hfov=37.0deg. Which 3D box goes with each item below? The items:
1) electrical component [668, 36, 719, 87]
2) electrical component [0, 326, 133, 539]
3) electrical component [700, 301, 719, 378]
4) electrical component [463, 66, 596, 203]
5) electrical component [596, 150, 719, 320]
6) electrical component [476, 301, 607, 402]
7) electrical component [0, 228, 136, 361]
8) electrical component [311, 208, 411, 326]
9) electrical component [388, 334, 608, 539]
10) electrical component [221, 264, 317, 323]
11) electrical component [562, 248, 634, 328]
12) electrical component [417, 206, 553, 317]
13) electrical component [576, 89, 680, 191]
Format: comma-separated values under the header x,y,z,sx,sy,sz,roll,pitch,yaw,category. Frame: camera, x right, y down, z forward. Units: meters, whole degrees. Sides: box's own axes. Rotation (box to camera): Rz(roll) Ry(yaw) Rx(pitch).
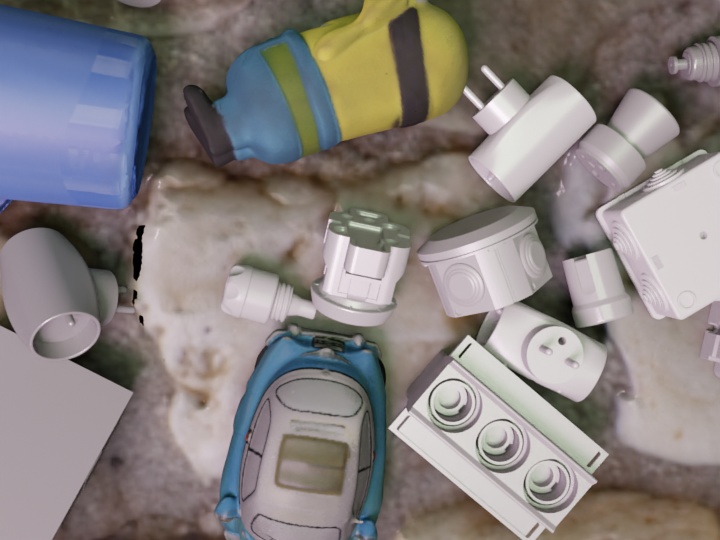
x,y,z,sx,sy,sz,roll,pitch,yaw,category
0.247,-0.141,0.723,0.078,0.040,0.040,-6,93,-4,electrical component
-0.232,0.138,0.651,0.105,0.060,0.186,28,61,-5,electrical component
0.262,0.045,0.725,0.048,0.055,0.066,12,92,-5,electrical component
0.101,-0.099,0.711,0.077,0.044,0.079,-45,95,-1,electrical component
0.222,-0.023,0.722,0.100,0.048,0.099,-30,95,-3,electrical component
0.122,0.053,0.702,0.077,0.079,0.043,27,90,-5,electrical component
-0.181,0.016,0.685,0.079,0.077,0.043,7,129,-41,electrical component
0.000,0.000,0.696,0.058,0.078,0.057,12,110,-5,electrical component
0.089,0.109,0.709,0.121,0.063,0.078,40,92,-5,electrical component
-0.059,0.019,0.709,0.061,0.035,0.035,16,91,-8,electrical component
0.159,0.012,0.724,0.040,0.040,0.046,-15,88,-4,electrical component
0.082,-0.007,0.697,0.080,0.080,0.051,-22,100,-3,electrical component
0.178,-0.086,0.717,0.045,0.045,0.055,44,89,-5,electrical component
